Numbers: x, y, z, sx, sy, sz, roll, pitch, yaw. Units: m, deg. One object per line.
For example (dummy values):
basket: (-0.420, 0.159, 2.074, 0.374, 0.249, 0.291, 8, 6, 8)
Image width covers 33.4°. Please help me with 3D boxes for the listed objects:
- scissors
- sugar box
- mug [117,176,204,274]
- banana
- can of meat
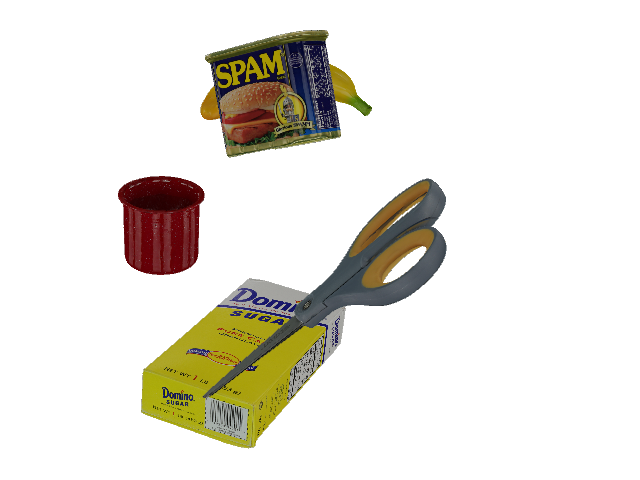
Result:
scissors: (0.005, 0.044, 0.637, 0.016, 0.202, 0.096, 41, 6, -23)
sugar box: (-0.055, 0.089, 0.835, 0.093, 0.048, 0.176, 15, 29, 17)
mug: (-0.180, -0.020, 1.177, 0.093, 0.081, 0.117, -12, 32, -29)
banana: (-0.040, -0.159, 1.105, 0.197, 0.070, 0.037, -7, -41, -28)
can of meat: (-0.037, -0.115, 0.850, 0.102, 0.084, 0.057, -7, 5, 36)
